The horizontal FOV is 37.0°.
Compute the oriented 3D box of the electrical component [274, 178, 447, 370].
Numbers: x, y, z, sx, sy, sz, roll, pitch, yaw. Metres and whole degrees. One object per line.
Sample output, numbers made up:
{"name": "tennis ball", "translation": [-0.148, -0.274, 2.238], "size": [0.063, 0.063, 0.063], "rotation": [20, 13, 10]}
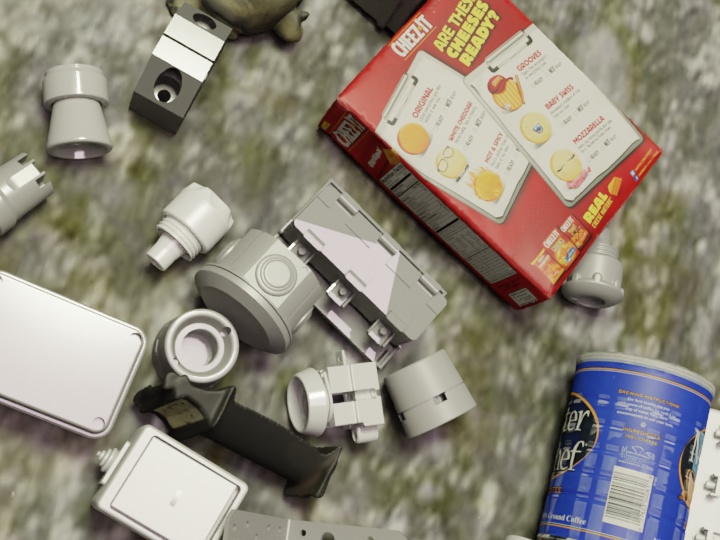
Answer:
{"name": "electrical component", "translation": [0.000, 0.000, 0.774], "size": [0.121, 0.063, 0.078], "rotation": [45, 70, -5]}

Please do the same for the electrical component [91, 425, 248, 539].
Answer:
{"name": "electrical component", "translation": [-0.130, 0.144, 0.705], "size": [0.096, 0.061, 0.061], "rotation": [33, 72, -9]}

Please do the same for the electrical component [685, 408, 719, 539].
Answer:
{"name": "electrical component", "translation": [0.275, 0.171, 0.826], "size": [0.063, 0.078, 0.121], "rotation": [14, 74, 8]}

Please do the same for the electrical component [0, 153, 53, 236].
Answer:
{"name": "electrical component", "translation": [-0.236, -0.052, 0.722], "size": [0.046, 0.040, 0.040], "rotation": [-42, 93, -27]}

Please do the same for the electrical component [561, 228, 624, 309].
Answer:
{"name": "electrical component", "translation": [0.185, -0.003, 0.844], "size": [0.048, 0.048, 0.062], "rotation": [18, 67, -14]}

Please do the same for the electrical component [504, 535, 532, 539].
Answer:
{"name": "electrical component", "translation": [0.119, 0.223, 0.773], "size": [0.055, 0.055, 0.047], "rotation": [32, 68, -9]}

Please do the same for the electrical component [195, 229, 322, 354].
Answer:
{"name": "electrical component", "translation": [-0.070, 0.015, 0.741], "size": [0.080, 0.080, 0.051], "rotation": [43, 65, -5]}

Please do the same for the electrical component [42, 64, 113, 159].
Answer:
{"name": "electrical component", "translation": [-0.195, -0.109, 0.743], "size": [0.045, 0.045, 0.055], "rotation": [-3, 80, -18]}

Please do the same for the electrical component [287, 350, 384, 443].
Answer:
{"name": "electrical component", "translation": [-0.018, 0.091, 0.760], "size": [0.055, 0.048, 0.066], "rotation": [-4, 80, -26]}

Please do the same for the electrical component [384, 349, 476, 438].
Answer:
{"name": "electrical component", "translation": [0.049, 0.089, 0.777], "size": [0.055, 0.055, 0.047], "rotation": [-24, 84, -20]}

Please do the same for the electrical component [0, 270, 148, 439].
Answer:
{"name": "electrical component", "translation": [-0.205, 0.057, 0.701], "size": [0.113, 0.057, 0.078], "rotation": [24, 73, -12]}

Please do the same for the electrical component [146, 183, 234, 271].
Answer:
{"name": "electrical component", "translation": [-0.122, -0.027, 0.751], "size": [0.043, 0.043, 0.062], "rotation": [43, 71, -5]}

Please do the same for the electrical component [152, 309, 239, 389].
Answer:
{"name": "electrical component", "translation": [-0.112, 0.054, 0.736], "size": [0.055, 0.047, 0.055], "rotation": [3, 78, -17]}

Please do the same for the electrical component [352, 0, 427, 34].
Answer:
{"name": "electrical component", "translation": [0.040, -0.238, 0.807], "size": [0.057, 0.113, 0.078], "rotation": [40, 70, -4]}
